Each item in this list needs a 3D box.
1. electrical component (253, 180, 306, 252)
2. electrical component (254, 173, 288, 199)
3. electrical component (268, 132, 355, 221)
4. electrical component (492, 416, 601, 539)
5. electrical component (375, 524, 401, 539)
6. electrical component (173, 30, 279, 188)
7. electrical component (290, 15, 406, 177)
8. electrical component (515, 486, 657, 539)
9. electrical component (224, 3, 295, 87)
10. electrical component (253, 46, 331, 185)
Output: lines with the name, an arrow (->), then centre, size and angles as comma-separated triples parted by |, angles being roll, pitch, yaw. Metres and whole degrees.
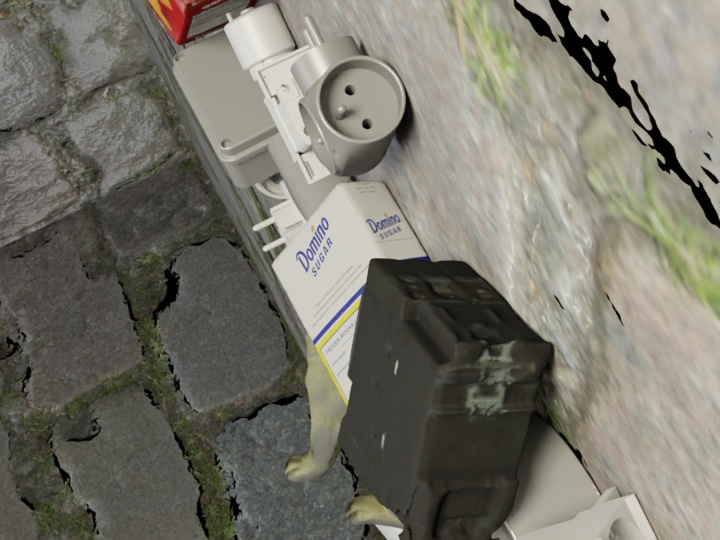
electrical component -> -0.049, -0.042, 0.879 | 0.065, 0.077, 0.047 | 65, 173, -13
electrical component -> -0.070, -0.096, 0.920 | 0.057, 0.058, 0.078 | -123, 10, -57
electrical component -> -0.031, -0.062, 0.808 | 0.077, 0.044, 0.079 | 61, 173, 18
electrical component -> 0.093, 0.140, 0.576 | 0.108, 0.060, 0.108 | 62, 173, 14
electrical component -> 0.055, 0.182, 0.878 | 0.064, 0.099, 0.099 | 54, 170, 18
electrical component -> -0.092, -0.133, 0.859 | 0.113, 0.078, 0.057 | 60, 175, 26
electrical component -> -0.011, -0.093, 0.552 | 0.079, 0.044, 0.077 | 63, 173, 4
electrical component -> 0.095, 0.134, 0.471 | 0.081, 0.064, 0.042 | -24, -94, -56
electrical component -> -0.063, -0.147, 0.745 | 0.078, 0.040, 0.040 | 64, 173, -9
electrical component -> -0.030, -0.100, 0.675 | 0.081, 0.042, 0.064 | 63, 170, -2
